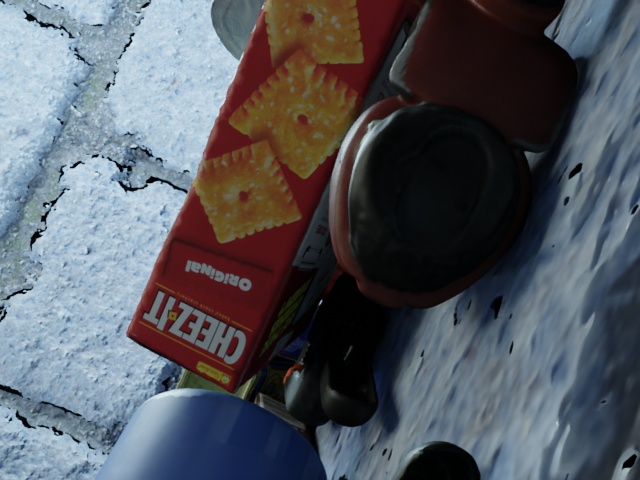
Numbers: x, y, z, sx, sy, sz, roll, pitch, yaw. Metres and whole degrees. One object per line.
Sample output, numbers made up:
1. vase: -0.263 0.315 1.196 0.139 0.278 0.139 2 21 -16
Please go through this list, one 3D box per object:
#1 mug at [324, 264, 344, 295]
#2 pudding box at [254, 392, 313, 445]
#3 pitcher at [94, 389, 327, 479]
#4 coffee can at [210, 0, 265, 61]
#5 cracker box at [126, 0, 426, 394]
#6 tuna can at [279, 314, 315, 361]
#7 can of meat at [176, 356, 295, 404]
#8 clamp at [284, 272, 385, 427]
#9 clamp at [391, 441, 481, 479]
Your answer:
1. mug: -0.005 0.001 0.738 0.117 0.081 0.093 123 170 -58
2. pudding box: -0.038 0.152 0.643 0.113 0.039 0.090 -109 42 -83
3. pitcher: -0.090 0.190 0.477 0.145 0.149 0.242 114 179 -48
4. coffee can: -0.002 -0.194 0.770 0.140 0.103 0.103 -63 3 -25
5. cracker box: -0.011 -0.043 0.569 0.214 0.072 0.164 -65 -8 10
6. tuna can: -0.027 0.054 0.715 0.086 0.086 0.034 -140 71 -84
7. can of meat: -0.059 0.114 0.735 0.102 0.057 0.083 -66 -24 1
8. clamp: 0.013 0.055 0.578 0.210 0.036 0.164 118 174 -55
9. clamp: -0.003 0.152 0.329 0.172 0.039 0.120 -60 2 32
